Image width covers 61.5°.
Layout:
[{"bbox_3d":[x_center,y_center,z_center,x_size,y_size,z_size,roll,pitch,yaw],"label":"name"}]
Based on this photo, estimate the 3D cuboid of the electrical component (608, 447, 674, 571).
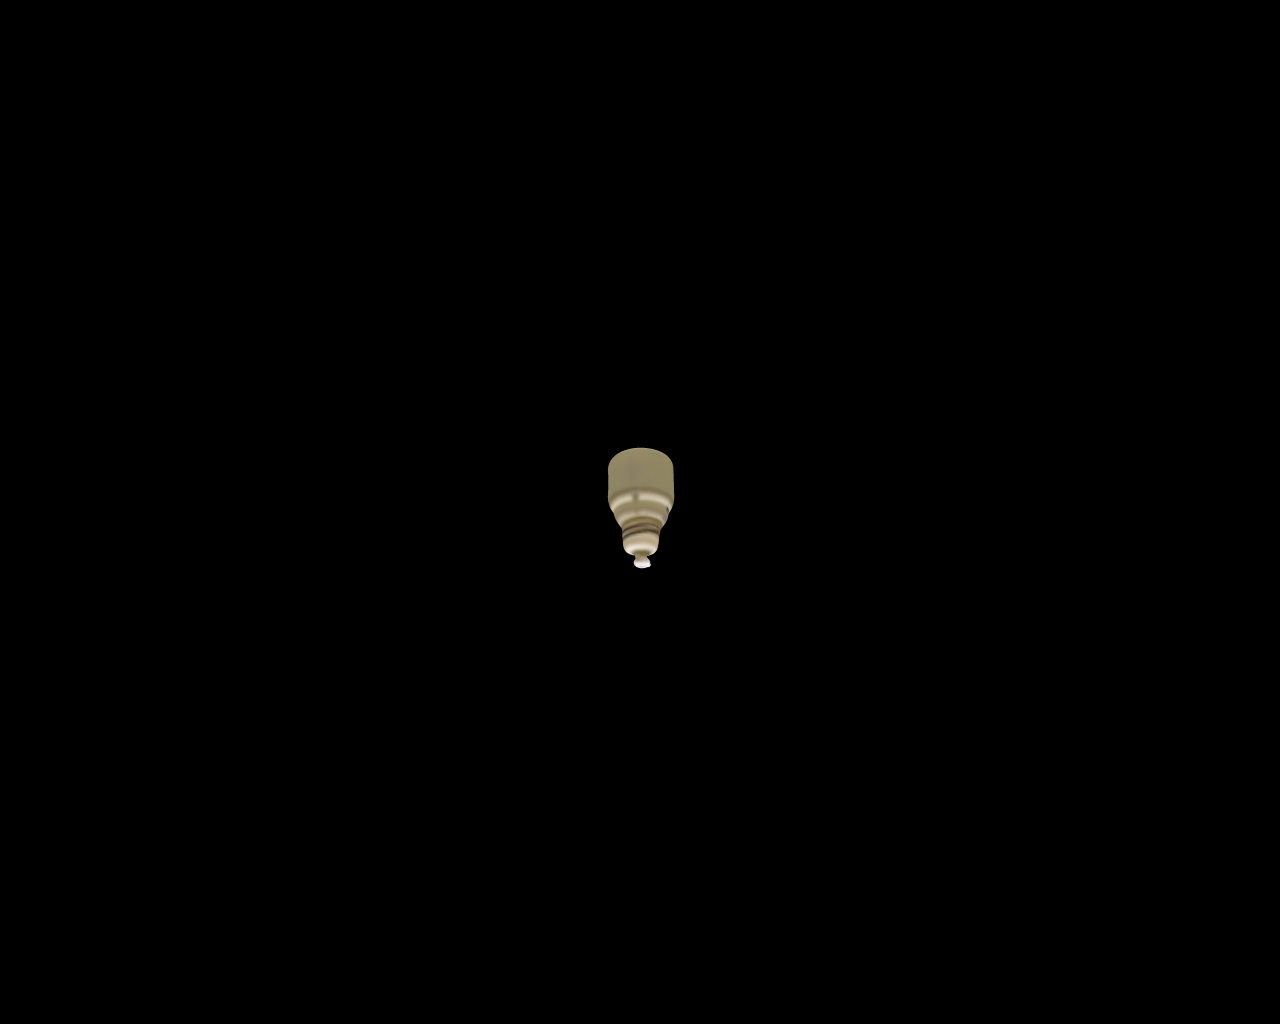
[{"bbox_3d":[0.001,-0.003,0.650,0.040,0.078,0.040,0,-26,0],"label":"electrical component"}]
